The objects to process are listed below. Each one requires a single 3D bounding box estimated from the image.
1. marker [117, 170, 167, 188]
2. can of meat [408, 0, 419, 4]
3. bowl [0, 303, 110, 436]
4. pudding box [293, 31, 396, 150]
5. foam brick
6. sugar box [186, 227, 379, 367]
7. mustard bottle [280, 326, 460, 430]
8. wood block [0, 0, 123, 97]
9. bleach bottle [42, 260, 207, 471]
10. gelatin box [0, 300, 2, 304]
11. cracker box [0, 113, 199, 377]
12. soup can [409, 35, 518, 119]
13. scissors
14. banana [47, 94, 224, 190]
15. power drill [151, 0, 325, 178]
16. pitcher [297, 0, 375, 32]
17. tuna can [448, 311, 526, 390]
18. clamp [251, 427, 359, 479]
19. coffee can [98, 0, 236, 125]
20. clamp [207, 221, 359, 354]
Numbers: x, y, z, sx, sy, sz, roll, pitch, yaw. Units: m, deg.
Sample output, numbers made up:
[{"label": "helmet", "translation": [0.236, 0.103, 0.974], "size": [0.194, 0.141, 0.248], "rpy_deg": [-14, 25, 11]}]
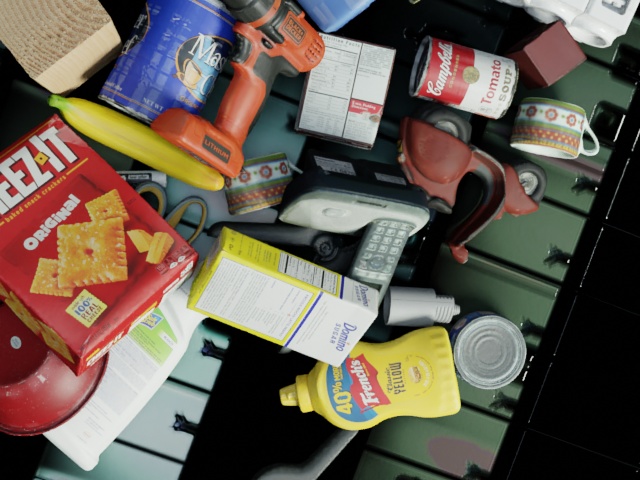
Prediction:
[{"label": "marker", "translation": [-0.226, -0.065, 1.144], "size": [0.121, 0.020, 0.020], "rpy_deg": [0, 93, -6]}, {"label": "can of meat", "translation": [0.119, -0.320, 1.151], "size": [0.084, 0.057, 0.102], "rpy_deg": [-26, 96, -6]}, {"label": "bowl", "translation": [-0.298, 0.114, 1.086], "size": [0.162, 0.055, 0.162], "rpy_deg": [-7, 63, 14]}, {"label": "pudding box", "translation": [0.027, -0.162, 1.158], "size": [0.090, 0.039, 0.113], "rpy_deg": [13, 89, -4]}, {"label": "foam brick", "translation": [0.243, -0.200, 1.160], "size": [0.053, 0.078, 0.051], "rpy_deg": [-36, 98, -3]}, {"label": "sugar box", "translation": [-0.038, 0.060, 1.096], "size": [0.176, 0.048, 0.093], "rpy_deg": [22, 129, -15]}, {"label": "mustard bottle", "translation": [0.051, 0.155, 1.158], "size": [0.191, 0.058, 0.096], "rpy_deg": [-10, 83, 6]}, {"label": "wood block", "translation": [-0.257, -0.207, 1.039], "size": [0.091, 0.206, 0.090], "rpy_deg": [-39, 97, -3]}, {"label": "bleach bottle", "translation": [-0.192, 0.120, 1.137], "size": [0.250, 0.068, 0.102], "rpy_deg": [-45, 110, -7]}, {"label": "gelatin box", "translation": [-0.385, 0.036, 1.127], "size": [0.073, 0.030, 0.089], "rpy_deg": [-14, 95, -6]}, {"label": "cracker box", "translation": [-0.252, 0.002, 1.059], "size": [0.214, 0.072, 0.164], "rpy_deg": [44, 61, 6]}, {"label": "soup can", "translation": [0.155, -0.176, 1.157], "size": [0.102, 0.068, 0.068], "rpy_deg": [14, 91, -8]}, {"label": "scissors", "translation": [-0.204, 0.020, 1.146], "size": [0.202, 0.016, 0.096], "rpy_deg": [-47, 112, -1]}, {"label": "banana", "translation": [-0.193, -0.101, 1.122], "size": [0.197, 0.069, 0.037], "rpy_deg": [25, 105, -11]}, {"label": "power drill", "translation": [-0.088, -0.170, 1.055], "size": [0.184, 0.057, 0.187], "rpy_deg": [36, 84, -49]}, {"label": "pitcher", "translation": [-0.033, -0.333, 1.101], "size": [0.243, 0.149, 0.144], "rpy_deg": [52, 43, -9]}, {"label": "tuna can", "translation": [0.186, 0.123, 1.194], "size": [0.086, 0.034, 0.086], "rpy_deg": [0, 93, -6]}, {"label": "clamp", "translation": [-0.013, 0.286, 1.179], "size": [0.171, 0.039, 0.120], "rpy_deg": [-25, 89, -2]}, {"label": "coffee can", "translation": [-0.152, -0.187, 1.104], "size": [0.102, 0.103, 0.140], "rpy_deg": [27, 90, -7]}, {"label": "clamp", "translation": [-0.008, 0.001, 1.160], "size": [0.210, 0.036, 0.164], "rpy_deg": [-38, 106, -5]}]
